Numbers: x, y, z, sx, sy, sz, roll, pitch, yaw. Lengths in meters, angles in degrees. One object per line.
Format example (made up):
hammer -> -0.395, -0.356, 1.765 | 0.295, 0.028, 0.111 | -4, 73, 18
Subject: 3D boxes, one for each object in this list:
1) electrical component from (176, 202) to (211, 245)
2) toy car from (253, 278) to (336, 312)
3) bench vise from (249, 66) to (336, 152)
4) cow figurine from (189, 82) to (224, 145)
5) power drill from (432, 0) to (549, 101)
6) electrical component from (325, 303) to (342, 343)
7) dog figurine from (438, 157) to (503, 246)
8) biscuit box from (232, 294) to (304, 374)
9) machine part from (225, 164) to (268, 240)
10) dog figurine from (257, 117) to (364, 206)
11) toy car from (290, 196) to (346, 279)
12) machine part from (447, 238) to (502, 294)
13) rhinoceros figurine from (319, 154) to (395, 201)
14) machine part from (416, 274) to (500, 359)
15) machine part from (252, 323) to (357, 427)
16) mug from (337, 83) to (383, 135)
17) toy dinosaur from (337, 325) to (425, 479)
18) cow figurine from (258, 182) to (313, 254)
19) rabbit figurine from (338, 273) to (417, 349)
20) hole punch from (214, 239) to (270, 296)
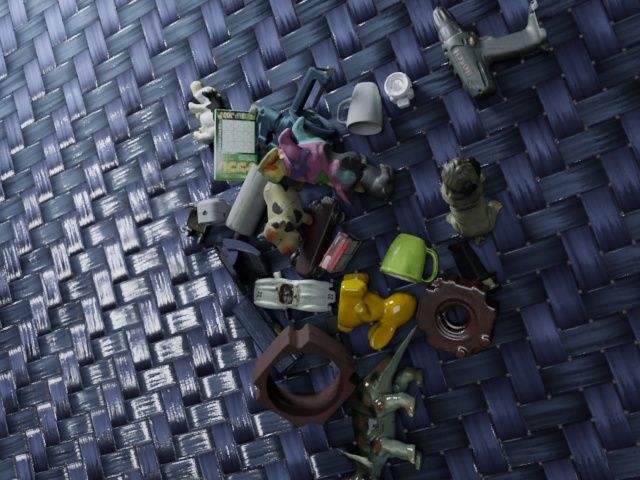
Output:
electrical component -> -0.324, -0.048, 1.397 | 0.078, 0.045, 0.102 | 28, 98, 20
toy car -> -0.061, 0.129, 1.269 | 0.202, 0.056, 0.073 | 2, 85, 16
bench vise -> -0.045, -0.305, 1.258 | 0.224, 0.129, 0.240 | 34, 117, 10
cow figurine -> -0.281, -0.334, 1.383 | 0.098, 0.068, 0.167 | -11, 87, 14
power drill -> 0.367, -0.432, 1.147 | 0.207, 0.086, 0.232 | -18, 83, 14
electrical component -> 0.047, 0.194, 1.264 | 0.063, 0.021, 0.094 | -17, 81, 18
dog figurine -> 0.301, -0.075, 1.096 | 0.121, 0.190, 0.172 | -30, 80, 16
biscuit box -> -0.127, 0.224, 1.306 | 0.063, 0.059, 0.203 | -43, 75, 14
machine part -> -0.166, -0.098, 1.326 | 0.079, 0.079, 0.243 | 27, 97, 19
dog figurine -> -0.009, -0.149, 1.183 | 0.219, 0.108, 0.191 | 42, 126, 0
toy car -> -0.003, -0.004, 1.275 | 0.089, 0.053, 0.202 | 24, 95, 40
machine part -> 0.329, 0.061, 1.162 | 0.084, 0.039, 0.139 | -35, 78, 24
rhinoceros figurine -> 0.083, -0.145, 1.246 | 0.191, 0.073, 0.112 | 17, 104, 18
machine part -> 0.291, 0.161, 1.142 | 0.180, 0.056, 0.179 | 5, 102, 23
machine part -> -0.034, 0.304, 1.212 | 0.201, 0.087, 0.201 | 35, 105, -16
mug -> 0.096, -0.305, 1.245 | 0.110, 0.080, 0.107 | 2, 77, 24
toy dinosaur -> 0.128, 0.387, 1.183 | 0.192, 0.131, 0.404 | 0, 81, 20
cow figurine -> -0.086, -0.057, 1.239 | 0.085, 0.127, 0.195 | -38, 54, 39
rabbit figurine -> 0.127, 0.157, 1.193 | 0.173, 0.122, 0.162 | 2, 91, 2
hole punch -> -0.190, 0.054, 1.305 | 0.092, 0.142, 0.116 | -37, 60, -11
